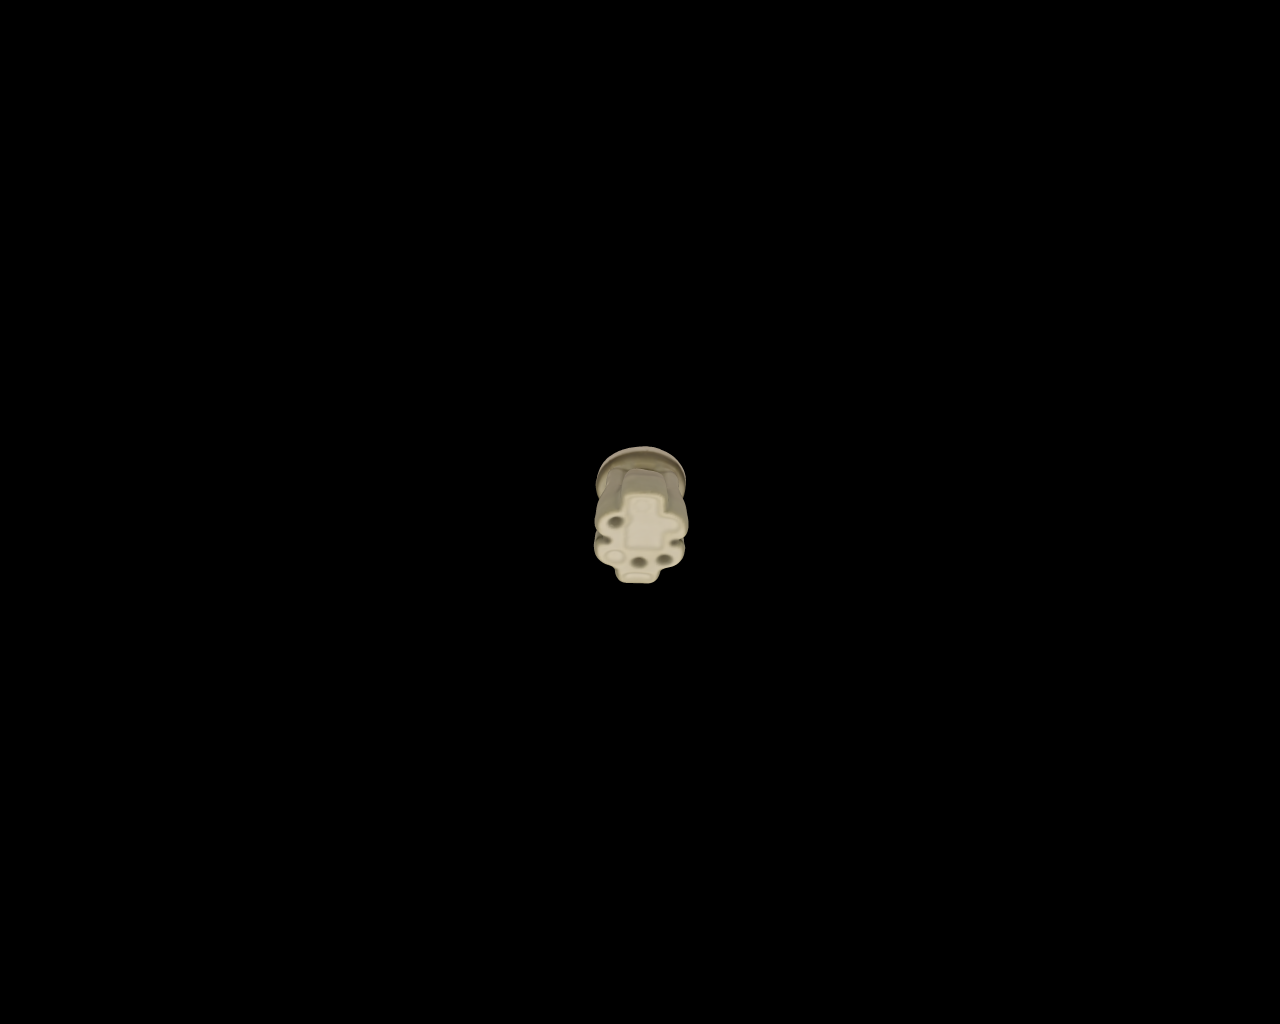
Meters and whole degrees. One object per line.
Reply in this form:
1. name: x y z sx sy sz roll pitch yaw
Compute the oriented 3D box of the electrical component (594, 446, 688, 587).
1. electrical component: 0.001 -0.003 0.650 0.058 0.078 0.057 2 43 -2
